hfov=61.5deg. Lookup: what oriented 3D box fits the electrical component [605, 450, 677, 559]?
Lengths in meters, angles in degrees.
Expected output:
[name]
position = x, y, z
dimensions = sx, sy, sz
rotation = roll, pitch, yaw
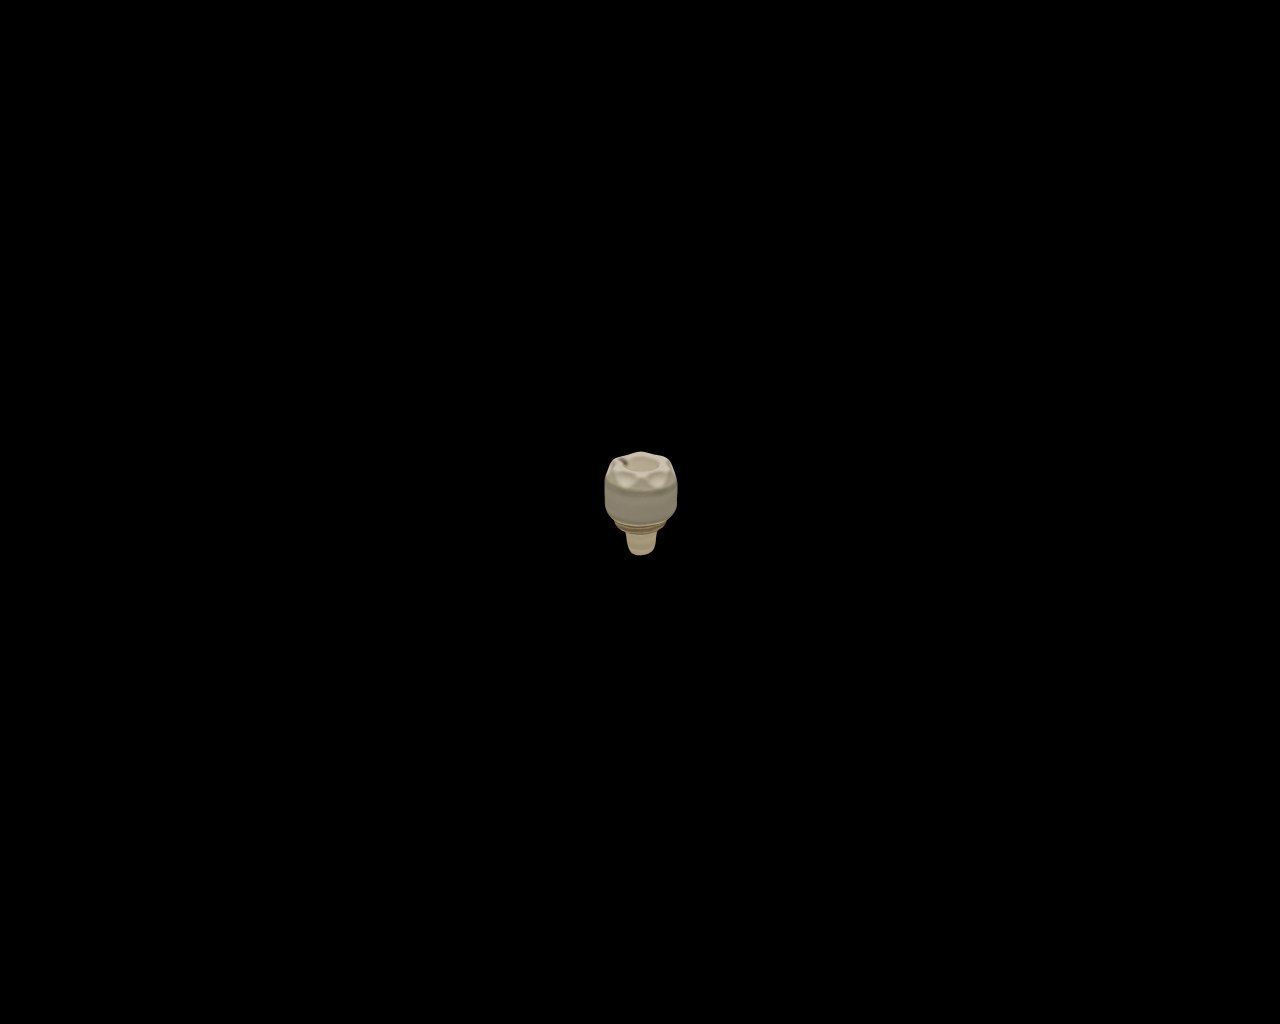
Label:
[electrical component]
position = 0.001, -0.003, 0.650
dimensions = 0.043, 0.062, 0.043
rotation = 0, 26, 0
